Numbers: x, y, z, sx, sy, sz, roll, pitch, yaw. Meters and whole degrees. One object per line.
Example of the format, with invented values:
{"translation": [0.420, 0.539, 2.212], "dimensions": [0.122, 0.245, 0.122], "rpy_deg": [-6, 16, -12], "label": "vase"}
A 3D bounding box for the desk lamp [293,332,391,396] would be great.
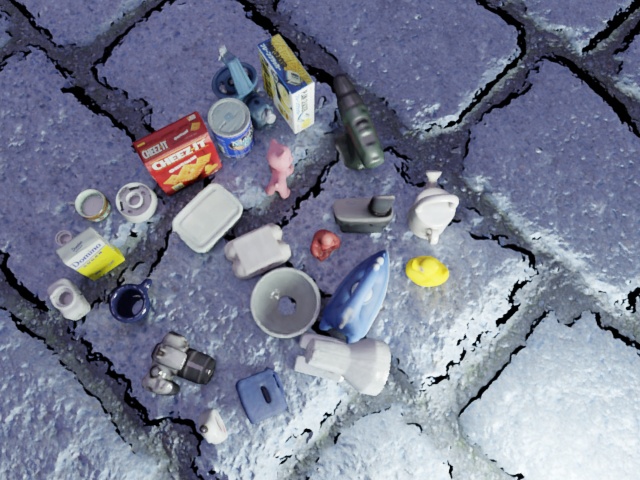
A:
{"translation": [0.044, 0.268, 1.271], "dimensions": [0.203, 0.213, 0.118], "rpy_deg": [12, 76, 2], "label": "desk lamp"}

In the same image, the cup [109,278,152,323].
{"translation": [-0.431, 0.144, 1.354], "dimensions": [0.091, 0.095, 0.118], "rpy_deg": [36, 78, 8], "label": "cup"}

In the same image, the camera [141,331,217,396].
{"translation": [-0.319, 0.296, 1.315], "dimensions": [0.136, 0.101, 0.143], "rpy_deg": [21, 76, 4], "label": "camera"}

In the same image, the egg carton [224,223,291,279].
{"translation": [-0.152, 0.029, 1.402], "dimensions": [0.150, 0.069, 0.107], "rpy_deg": [-26, 78, -7], "label": "egg carton"}

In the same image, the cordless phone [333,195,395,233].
{"translation": [0.107, -0.082, 1.376], "dimensions": [0.147, 0.185, 0.094], "rpy_deg": [-4, 76, -2], "label": "cordless phone"}

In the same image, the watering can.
{"translation": [0.270, -0.082, 1.374], "dimensions": [0.101, 0.194, 0.173], "rpy_deg": [-21, 77, -6], "label": "watering can"}

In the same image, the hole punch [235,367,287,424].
{"translation": [-0.132, 0.354, 1.309], "dimensions": [0.101, 0.091, 0.108], "rpy_deg": [-24, 77, -7], "label": "hole punch"}

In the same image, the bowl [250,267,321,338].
{"translation": [-0.081, 0.154, 1.369], "dimensions": [0.167, 0.075, 0.167], "rpy_deg": [0, 76, -1], "label": "bowl"}

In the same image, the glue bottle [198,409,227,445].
{"translation": [-0.241, 0.411, 1.250], "dimensions": [0.037, 0.173, 0.078], "rpy_deg": [-30, 78, -8], "label": "glue bottle"}

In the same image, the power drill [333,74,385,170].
{"translation": [0.085, -0.267, 1.410], "dimensions": [0.075, 0.208, 0.229], "rpy_deg": [-24, 77, -7], "label": "power drill"}

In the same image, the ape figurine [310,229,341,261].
{"translation": [0.013, 0.005, 1.400], "dimensions": [0.078, 0.092, 0.076], "rpy_deg": [-6, 76, -2], "label": "ape figurine"}

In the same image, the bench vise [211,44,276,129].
{"translation": [-0.184, -0.391, 1.431], "dimensions": [0.207, 0.220, 0.121], "rpy_deg": [28, 77, 6], "label": "bench vise"}

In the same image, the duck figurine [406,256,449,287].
{"translation": [0.265, 0.070, 1.391], "dimensions": [0.104, 0.086, 0.077], "rpy_deg": [14, 76, 3], "label": "duck figurine"}

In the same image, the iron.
{"translation": [0.101, 0.116, 1.348], "dimensions": [0.118, 0.141, 0.258], "rpy_deg": [29, 77, 6], "label": "iron"}

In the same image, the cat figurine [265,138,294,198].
{"translation": [-0.103, -0.182, 1.432], "dimensions": [0.067, 0.118, 0.128], "rpy_deg": [6, 76, 1], "label": "cat figurine"}
